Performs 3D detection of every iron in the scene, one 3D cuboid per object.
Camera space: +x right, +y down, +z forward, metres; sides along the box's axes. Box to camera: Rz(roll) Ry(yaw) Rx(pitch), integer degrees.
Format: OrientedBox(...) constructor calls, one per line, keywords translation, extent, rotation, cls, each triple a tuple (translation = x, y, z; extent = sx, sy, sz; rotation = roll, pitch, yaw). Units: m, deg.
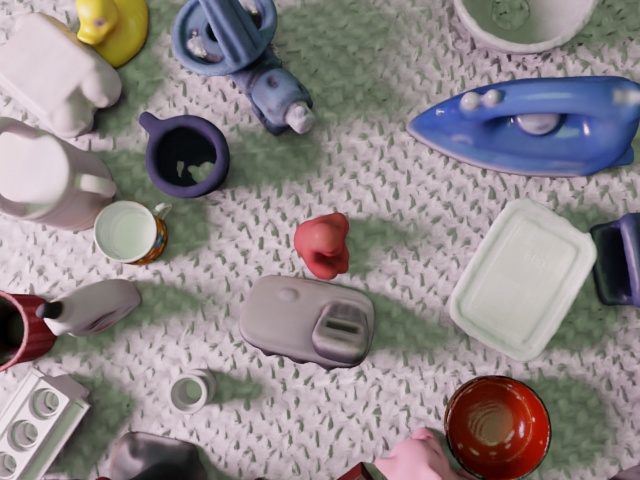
OrientedBox(translation=(0.230, -0.139, 0.627), extent=(0.258, 0.141, 0.119), rotation=(0, 85, 2), cls="iron")

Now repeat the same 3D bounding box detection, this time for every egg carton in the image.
OrientedBox(translation=(-0.314, -0.198, 0.684), extent=(0.150, 0.069, 0.107), rotation=(40, 87, 5), cls="egg carton")

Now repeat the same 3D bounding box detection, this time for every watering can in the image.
OrientedBox(translation=(-0.313, -0.067, 0.610), extent=(0.173, 0.194, 0.101), rotation=(-14, 84, 1), cls="watering can")

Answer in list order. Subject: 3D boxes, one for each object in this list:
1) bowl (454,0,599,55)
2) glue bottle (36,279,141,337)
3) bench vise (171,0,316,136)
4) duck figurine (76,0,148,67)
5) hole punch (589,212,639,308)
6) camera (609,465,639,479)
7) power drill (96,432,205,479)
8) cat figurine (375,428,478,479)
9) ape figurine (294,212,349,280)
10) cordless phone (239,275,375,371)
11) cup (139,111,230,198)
OrientedBox(translation=(0.232, -0.287, 0.673), extent=(0.167, 0.075, 0.167), rotation=(0, 85, 2), cls="bowl")
OrientedBox(translation=(-0.252, 0.074, 0.606), extent=(0.078, 0.173, 0.037), rotation=(-39, 84, -2), cls="glue bottle")
OrientedBox(translation=(-0.074, -0.214, 0.603), extent=(0.207, 0.220, 0.121), rotation=(31, 87, 4), cls="bench vise")
OrientedBox(translation=(-0.254, -0.269, 0.681), extent=(0.077, 0.086, 0.105), rotation=(21, 86, 4), cls="duck figurine")
OrientedBox(translation=(0.367, 0.018, 0.633), extent=(0.101, 0.091, 0.109), rotation=(-8, 85, 1), cls="hole punch")
OrientedBox(translation=(0.342, 0.335, 0.601), extent=(0.137, 0.101, 0.143), rotation=(-21, 84, 0), cls="camera")
OrientedBox(translation=(-0.202, 0.257, 0.570), extent=(0.229, 0.208, 0.076), rotation=(10, 85, 3), cls="power drill")
OrientedBox(translation=(0.119, 0.254, 0.606), extent=(0.128, 0.118, 0.067), rotation=(41, 87, 5), cls="cat figurine")
OrientedBox(translation=(0.006, 0.002, 0.645), extent=(0.076, 0.092, 0.078), rotation=(33, 87, 5), cls="ape figurine")
OrientedBox(translation=(-0.015, 0.087, 0.591), extent=(0.147, 0.185, 0.094), rotation=(9, 85, 3), cls="cordless phone")
OrientedBox(translation=(-0.152, -0.095, 0.657), extent=(0.117, 0.095, 0.092), rotation=(41, 87, 5), cls="cup")
